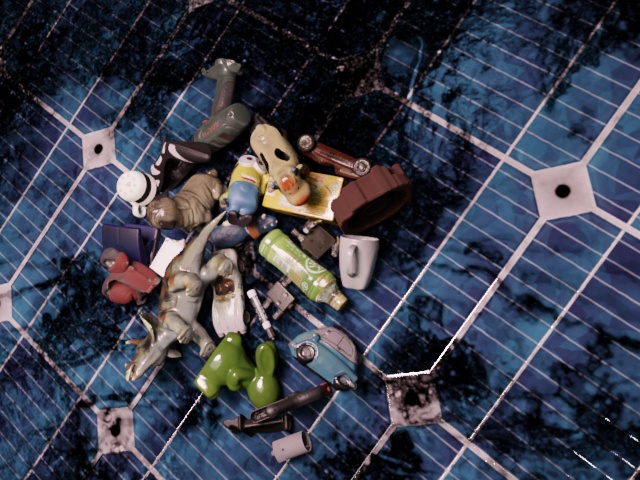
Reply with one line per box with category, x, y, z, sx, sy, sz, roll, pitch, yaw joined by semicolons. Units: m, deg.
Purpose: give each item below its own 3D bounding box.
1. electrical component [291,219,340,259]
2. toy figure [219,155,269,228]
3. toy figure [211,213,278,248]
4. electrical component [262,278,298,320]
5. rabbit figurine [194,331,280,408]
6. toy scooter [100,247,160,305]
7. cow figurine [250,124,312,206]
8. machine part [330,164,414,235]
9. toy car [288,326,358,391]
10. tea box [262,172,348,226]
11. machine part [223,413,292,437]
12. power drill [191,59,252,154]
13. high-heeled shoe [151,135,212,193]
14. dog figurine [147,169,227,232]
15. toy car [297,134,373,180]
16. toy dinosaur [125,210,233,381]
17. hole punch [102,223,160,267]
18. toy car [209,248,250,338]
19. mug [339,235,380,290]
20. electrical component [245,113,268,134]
electrical component;-0.002;-0.002;1.137;0.078;0.045;0.102;-40;101;15
toy figure;-0.168;-0.108;1.175;0.089;0.082;0.180;-23;46;36
toy figure;-0.168;-0.026;1.200;0.155;0.064;0.058;-18;61;7
electrical component;-0.082;0.124;1.172;0.063;0.021;0.094;43;96;19
rabbit figurine;-0.151;0.282;1.141;0.170;0.121;0.159;35;87;2
toy scooter;-0.432;0.097;1.236;0.135;0.183;0.075;21;50;-1
cow figurine;-0.076;-0.153;1.086;0.085;0.127;0.195;-35;72;13
machine part;0.103;-0.078;1.065;0.179;0.179;0.056;-33;70;11
toy car;0.020;0.229;1.083;0.162;0.109;0.103;32;75;12
tea box;-0.028;-0.097;1.164;0.170;0.068;0.098;15;87;19
machine part;-0.128;0.387;1.126;0.139;0.084;0.039;-6;51;5
power drill;-0.245;-0.301;1.244;0.232;0.086;0.207;-13;63;45
high-heeled shoe;-0.316;-0.155;1.217;0.249;0.086;0.145;26;117;48
dog figurine;-0.293;-0.095;1.187;0.121;0.190;0.172;-2;80;18
toy car;0.040;-0.167;1.143;0.202;0.089;0.053;28;91;18
toy dinosaur;-0.297;0.114;1.162;0.192;0.131;0.404;20;92;38
hole punch;-0.456;0.016;1.280;0.142;0.092;0.115;7;88;15
toy car;-0.204;0.119;1.195;0.074;0.056;0.201;-11;78;16
mug;0.076;0.048;1.093;0.081;0.109;0.107;5;98;13
electrical component;-0.108;-0.222;1.207;0.048;0.074;0.119;-46;67;7
